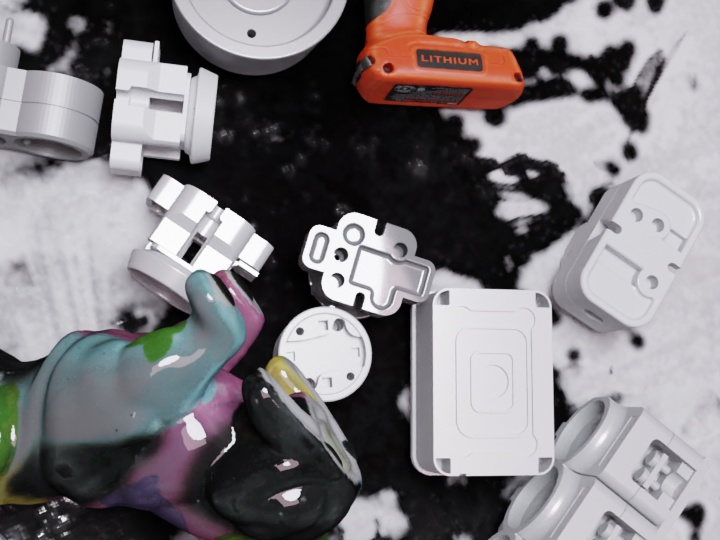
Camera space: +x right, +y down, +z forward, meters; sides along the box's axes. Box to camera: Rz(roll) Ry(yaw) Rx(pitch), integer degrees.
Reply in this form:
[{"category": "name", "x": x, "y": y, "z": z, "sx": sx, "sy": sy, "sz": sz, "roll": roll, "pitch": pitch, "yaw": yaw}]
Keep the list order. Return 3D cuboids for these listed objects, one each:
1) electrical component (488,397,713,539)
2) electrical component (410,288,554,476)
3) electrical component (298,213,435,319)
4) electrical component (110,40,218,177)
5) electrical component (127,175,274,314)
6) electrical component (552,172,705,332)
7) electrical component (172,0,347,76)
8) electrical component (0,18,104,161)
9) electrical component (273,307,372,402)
[{"category": "electrical component", "x": 0.127, "y": 0.155, "z": 0.645, "sx": 0.062, "sy": 0.089, "sz": 0.150, "roll": 39, "pitch": 77, "yaw": -5}, {"category": "electrical component", "x": 0.073, "y": 0.069, "z": 0.661, "sx": 0.078, "sy": 0.057, "sz": 0.113, "roll": 2, "pitch": 83, "yaw": -12}, {"category": "electrical component", "x": 0.000, "y": 0.000, "z": 0.654, "sx": 0.078, "sy": 0.057, "sz": 0.058, "roll": 18, "pitch": 80, "yaw": -10}, {"category": "electrical component", "x": -0.116, "y": -0.094, "z": 0.641, "sx": 0.057, "sy": 0.058, "sz": 0.078, "roll": 6, "pitch": 82, "yaw": -9}, {"category": "electrical component", "x": -0.100, "y": -0.010, "z": 0.634, "sx": 0.078, "sy": 0.058, "sz": 0.057, "roll": 34, "pitch": 75, "yaw": -6}, {"category": "electrical component", "x": 0.169, "y": -0.010, "z": 0.691, "sx": 0.054, "sy": 0.059, "sz": 0.095, "roll": 34, "pitch": 77, "yaw": -6}, {"category": "electrical component", "x": -0.065, "y": -0.172, "z": 0.660, "sx": 0.108, "sy": 0.060, "sz": 0.108, "roll": 2, "pitch": 83, "yaw": -12}, {"category": "electrical component", "x": -0.219, "y": -0.113, "z": 0.623, "sx": 0.138, "sy": 0.052, "sz": 0.073, "roll": 9, "pitch": 81, "yaw": -11}, {"category": "electrical component", "x": -0.025, "y": 0.052, "z": 0.647, "sx": 0.055, "sy": 0.047, "sz": 0.055, "roll": 2, "pitch": 83, "yaw": -12}]
